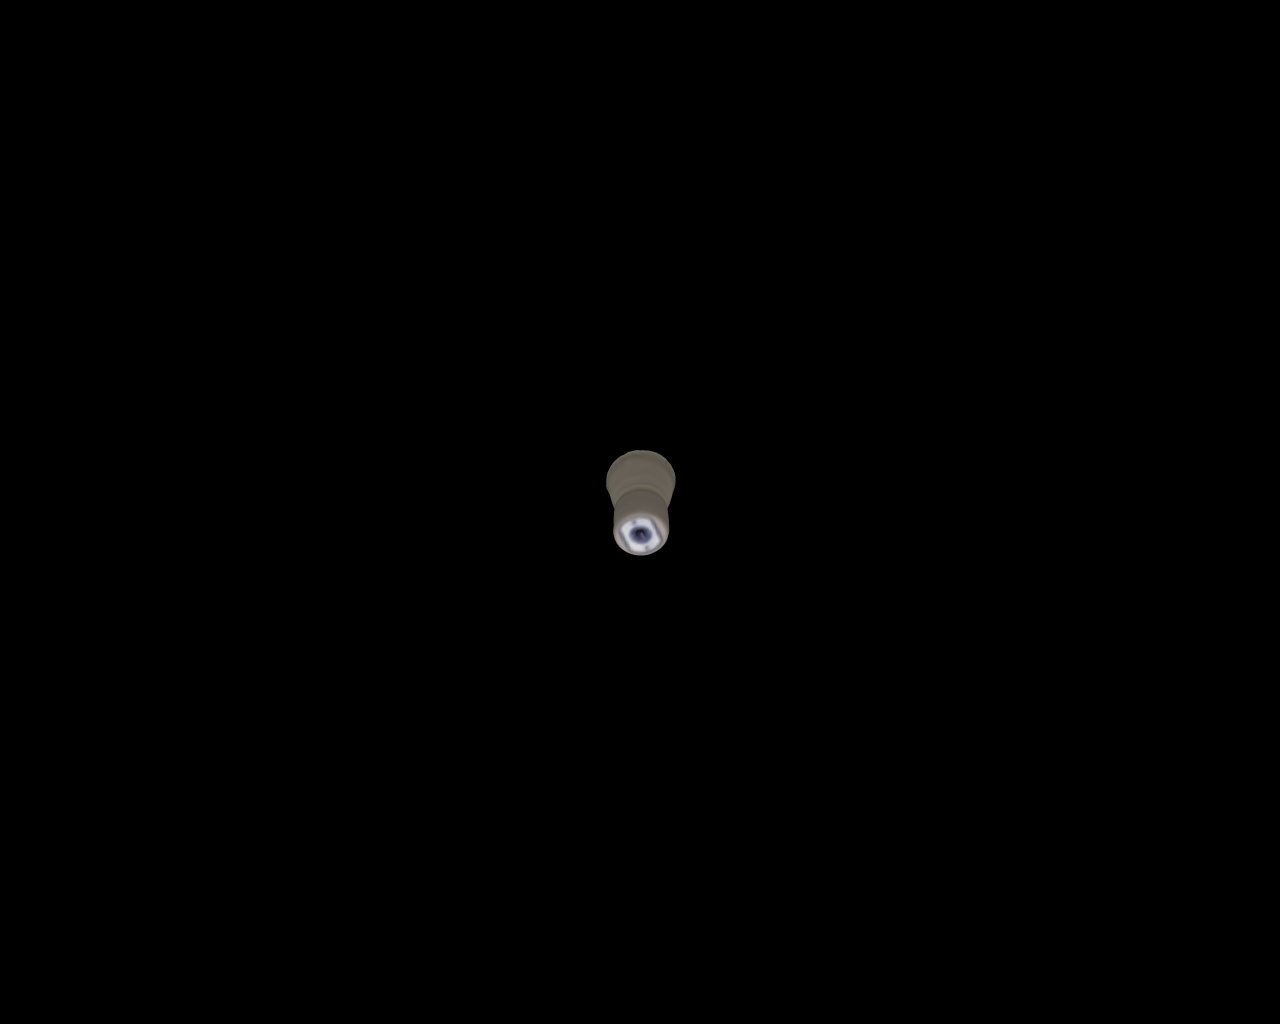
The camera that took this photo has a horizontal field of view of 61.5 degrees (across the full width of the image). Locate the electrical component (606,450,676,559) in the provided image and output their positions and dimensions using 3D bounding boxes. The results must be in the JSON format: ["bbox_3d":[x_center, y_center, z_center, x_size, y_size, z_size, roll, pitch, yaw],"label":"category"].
[{"bbox_3d":[0.001,-0.003,0.650,0.044,0.044,0.065,0,34,0],"label":"electrical component"}]
